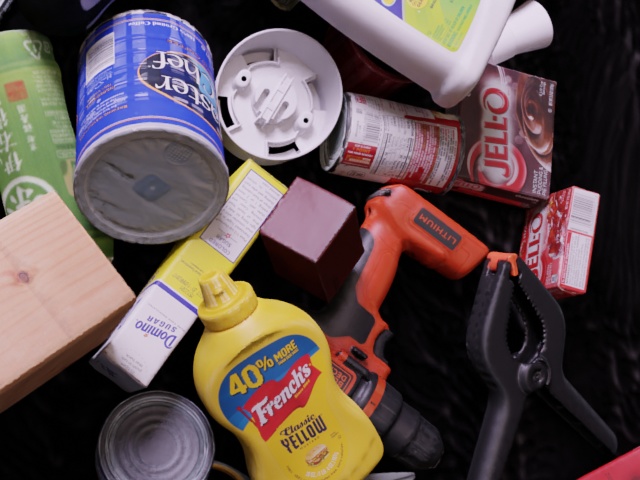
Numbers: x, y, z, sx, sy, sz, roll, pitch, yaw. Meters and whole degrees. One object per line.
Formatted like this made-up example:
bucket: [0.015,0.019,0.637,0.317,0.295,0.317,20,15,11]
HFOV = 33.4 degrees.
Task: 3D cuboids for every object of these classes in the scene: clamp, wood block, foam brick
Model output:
clamp: [0.157,0.115,0.853,0.164,0.036,0.210,-26,106,-29]
wood block: [-0.224,0.069,0.636,0.205,0.090,0.091,-36,86,-36]
foam brick: [-0.005,0.001,0.776,0.051,0.078,0.053,29,71,19]

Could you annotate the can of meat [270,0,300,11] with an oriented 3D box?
can of meat: [-0.023,-0.254,0.873,0.083,0.058,0.102,-41,96,-23]

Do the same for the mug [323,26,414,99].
mug: [0.047,-0.172,0.869,0.093,0.082,0.117,-24,89,-20]

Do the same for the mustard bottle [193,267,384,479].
mustard bottle: [-0.033,0.100,0.745,0.096,0.058,0.191,-31,114,-9]

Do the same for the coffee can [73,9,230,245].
coffee can: [-0.121,-0.081,0.753,0.102,0.103,0.140,7,42,-18]

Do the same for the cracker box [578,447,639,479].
cracker box: [0.241,0.265,0.845,0.213,0.072,0.164,-21,69,-21]

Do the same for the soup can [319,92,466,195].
soup can: [0.058,-0.078,0.865,0.102,0.069,0.068,10,78,-17]

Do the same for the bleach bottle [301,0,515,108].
bleach bottle: [0.016,-0.203,0.787,0.250,0.068,0.102,29,73,-9]

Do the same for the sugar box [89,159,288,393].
sugar box: [-0.097,0.028,0.781,0.048,0.093,0.176,40,71,-7]

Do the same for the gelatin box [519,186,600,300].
gelatin box: [0.197,0.006,0.895,0.030,0.073,0.089,16,77,-17]

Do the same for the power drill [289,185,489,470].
power drill: [0.056,0.065,0.846,0.184,0.057,0.187,37,71,-12]

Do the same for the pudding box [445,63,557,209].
pudding box: [0.151,-0.090,0.910,0.090,0.039,0.113,13,70,-16]

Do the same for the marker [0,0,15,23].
marker: [-0.237,-0.189,0.809,0.020,0.020,0.121,31,73,-12]

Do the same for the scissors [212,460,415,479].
scissors: [-0.027,0.210,0.797,0.201,0.016,0.096,9,64,-9]

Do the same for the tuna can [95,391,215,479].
tuna can: [-0.119,0.153,0.772,0.086,0.034,0.086,5,64,-11]
